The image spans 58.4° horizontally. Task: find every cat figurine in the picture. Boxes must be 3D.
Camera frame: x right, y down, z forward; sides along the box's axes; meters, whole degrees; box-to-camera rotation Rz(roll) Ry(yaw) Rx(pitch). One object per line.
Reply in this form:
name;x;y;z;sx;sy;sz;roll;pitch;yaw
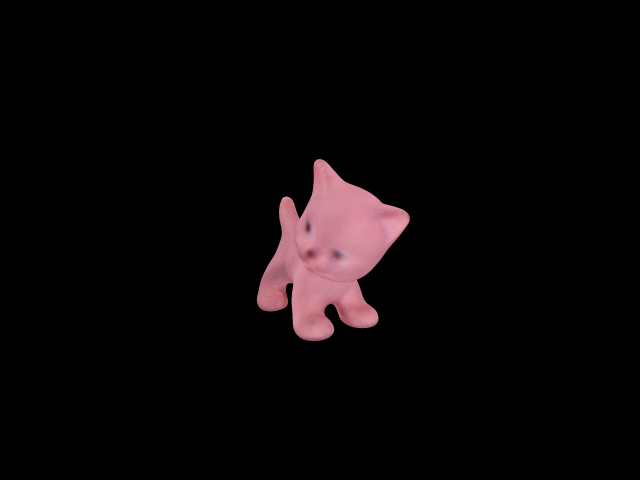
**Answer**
cat figurine;0.004;0.001;0.400;0.067;0.118;0.127;-7;14;-30
